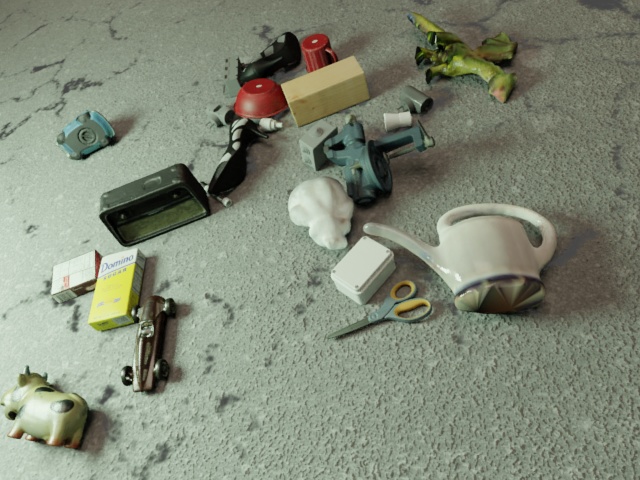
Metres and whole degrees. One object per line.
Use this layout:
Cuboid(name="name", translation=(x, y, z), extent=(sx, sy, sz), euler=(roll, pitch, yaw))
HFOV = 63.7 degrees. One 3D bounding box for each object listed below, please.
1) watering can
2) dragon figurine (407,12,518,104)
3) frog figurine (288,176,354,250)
Cuboid(name="watering can", translation=(0.260, 0.031, 0.935), extent=(0.347, 0.101, 0.230), euler=(-6, 52, 4))
Cuboid(name="dragon figurine", translation=(0.385, -0.497, 1.337), extent=(0.243, 0.119, 0.420), euler=(-4, 52, -7))
Cuboid(name="frog figurine", translation=(0.003, -0.054, 1.081), extent=(0.137, 0.120, 0.163), euler=(0, 40, -6))
